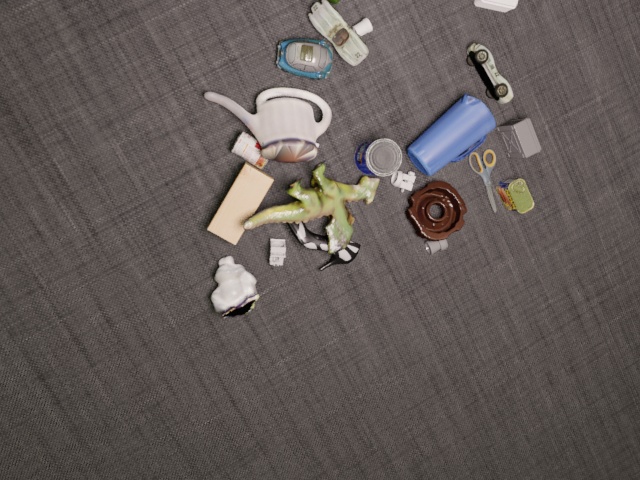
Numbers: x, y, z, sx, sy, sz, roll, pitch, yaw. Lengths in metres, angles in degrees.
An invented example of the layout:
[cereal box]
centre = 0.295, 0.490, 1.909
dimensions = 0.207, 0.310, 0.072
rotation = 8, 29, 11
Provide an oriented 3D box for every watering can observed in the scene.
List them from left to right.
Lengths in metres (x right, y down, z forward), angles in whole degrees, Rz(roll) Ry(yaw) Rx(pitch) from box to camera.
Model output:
[watering can]
centre = -0.134, -0.315, 1.397
dimensions = 0.348, 0.102, 0.228
rotation = -3, 69, -13

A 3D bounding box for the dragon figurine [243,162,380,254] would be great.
[dragon figurine]
centre = 0.004, -0.072, 1.423
dimensions = 0.415, 0.121, 0.241
rotation = -40, 101, -22

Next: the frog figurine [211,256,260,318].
[frog figurine]
centre = -0.250, 0.133, 1.458
dimensions = 0.137, 0.121, 0.162
rotation = -35, 65, 4
